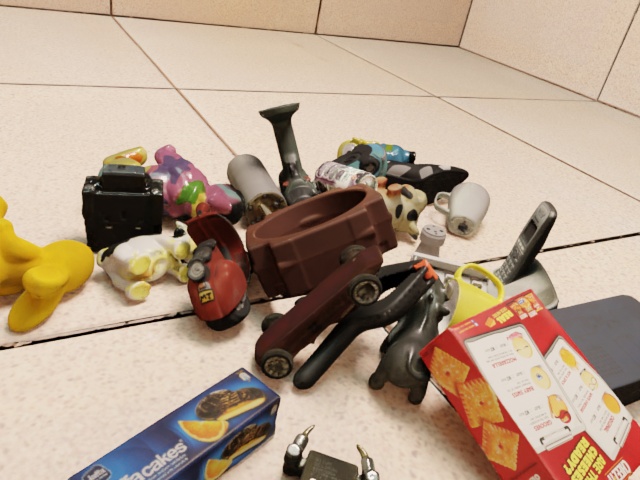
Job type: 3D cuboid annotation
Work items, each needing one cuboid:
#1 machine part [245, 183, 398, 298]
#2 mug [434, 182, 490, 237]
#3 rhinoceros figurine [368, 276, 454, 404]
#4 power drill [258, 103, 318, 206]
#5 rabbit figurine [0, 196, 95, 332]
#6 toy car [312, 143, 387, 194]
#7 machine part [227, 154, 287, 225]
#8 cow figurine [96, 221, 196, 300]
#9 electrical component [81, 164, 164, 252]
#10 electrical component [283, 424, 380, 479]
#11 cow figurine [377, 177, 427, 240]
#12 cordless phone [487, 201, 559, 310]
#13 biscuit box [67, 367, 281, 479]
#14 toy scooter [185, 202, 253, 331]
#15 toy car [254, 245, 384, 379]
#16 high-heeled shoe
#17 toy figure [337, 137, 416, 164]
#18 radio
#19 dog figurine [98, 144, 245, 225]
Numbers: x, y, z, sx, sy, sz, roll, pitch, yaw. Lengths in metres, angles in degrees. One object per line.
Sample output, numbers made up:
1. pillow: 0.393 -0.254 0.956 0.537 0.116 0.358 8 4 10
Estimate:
1. machine part: -0.002 -0.002 0.777 0.201 0.087 0.201 -21 15 -3
2. mug: 0.283 -0.061 1.079 0.110 0.080 0.107 22 40 7
3. rhinoceros figurine: 0.120 0.115 0.687 0.073 0.112 0.190 16 38 12
4. power drill: -0.048 -0.143 0.978 0.086 0.207 0.232 -20 18 -2
5. rabbit figurine: -0.368 0.027 0.673 0.173 0.121 0.163 11 27 -41
6. toy car: 0.069 -0.117 1.071 0.162 0.102 0.109 -29 25 5
7. machine part: -0.120 -0.093 0.996 0.079 0.079 0.243 -2 31 -23
8. cow figurine: -0.229 0.020 0.779 0.098 0.068 0.167 21 29 33
9. electrical component: -0.292 -0.047 0.800 0.115 0.134 0.058 -1 31 -18
10. electrical component: 0.005 0.228 0.517 0.102 0.045 0.078 19 29 14
11. cow figurine: 0.114 -0.044 0.970 0.195 0.127 0.086 -24 37 -24
12. cordless phone: 0.320 0.045 0.804 0.089 0.184 0.147 16 30 -2
13. biscuit box: -0.127 0.200 0.504 0.063 0.059 0.202 30 35 29
14. toy scooter: -0.141 0.026 0.724 0.075 0.135 0.184 -18 26 10
15. toy car: 0.001 0.085 0.638 0.053 0.202 0.089 45 12 -19
16. high-heeled shoe: 0.188 -0.147 1.175 0.249 0.086 0.145 -13 45 -18
17. toy figure: 0.128 -0.184 1.235 0.180 0.082 0.089 5 -2 3
18. radio: 0.387 0.153 0.735 0.229 0.073 0.131 -5 42 -29
19. dog figurine: -0.234 -0.067 0.886 0.219 0.108 0.191 35 36 31
